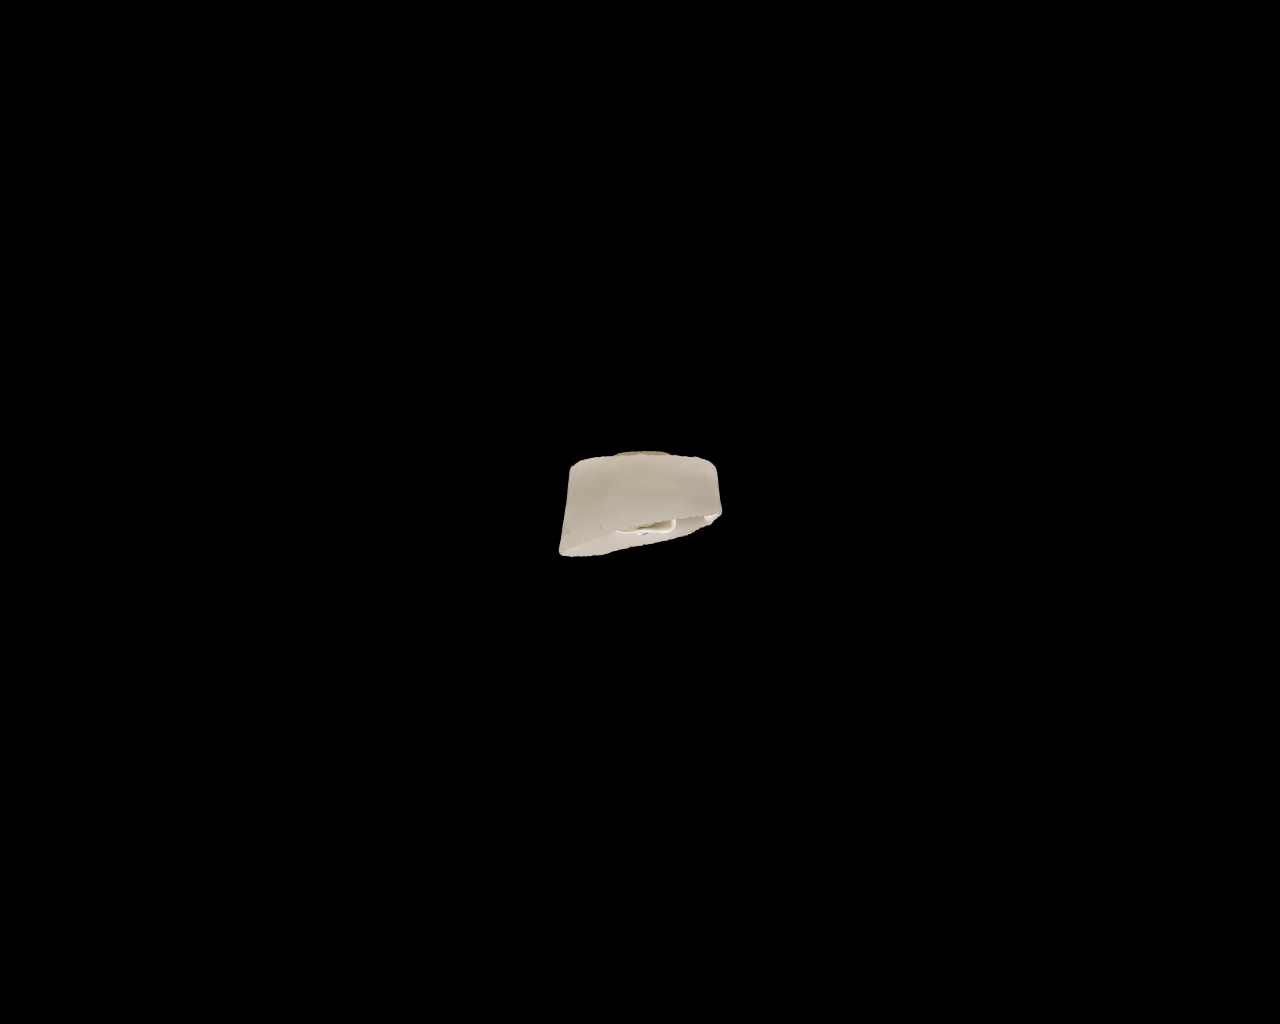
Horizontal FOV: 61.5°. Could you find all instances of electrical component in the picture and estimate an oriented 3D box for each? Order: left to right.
[{"bbox_3d":[0.001,-0.003,0.650,0.099,0.064,0.099,0,-9,0],"label":"electrical component"}]
